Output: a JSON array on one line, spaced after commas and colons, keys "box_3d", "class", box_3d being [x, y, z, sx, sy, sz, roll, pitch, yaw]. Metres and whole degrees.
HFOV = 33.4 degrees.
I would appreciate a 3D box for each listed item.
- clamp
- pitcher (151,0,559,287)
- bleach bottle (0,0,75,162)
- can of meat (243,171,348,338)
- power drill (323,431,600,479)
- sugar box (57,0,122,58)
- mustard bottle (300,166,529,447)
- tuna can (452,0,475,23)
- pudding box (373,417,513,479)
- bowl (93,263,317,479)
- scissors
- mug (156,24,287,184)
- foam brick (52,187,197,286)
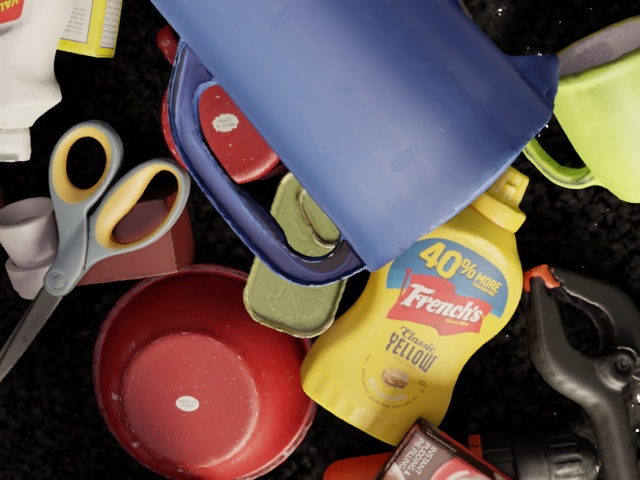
[{"box_3d": [0.198, 0.081, 0.686, 0.120, 0.039, 0.171, -29, 88, -21], "class": "clamp"}, {"box_3d": [-0.008, -0.104, 0.568, 0.243, 0.149, 0.145, 47, 141, 0], "class": "pitcher"}, {"box_3d": [-0.179, -0.172, 0.627, 0.102, 0.068, 0.251, 3, 100, 7], "class": "bleach bottle"}, {"box_3d": [-0.004, 0.001, 0.675, 0.057, 0.084, 0.102, 19, 101, 2], "class": "can of meat"}, {"box_3d": [0.105, 0.223, 0.719, 0.184, 0.057, 0.187, -9, 96, 10], "class": "power drill"}, {"box_3d": [-0.165, -0.211, 0.675, 0.093, 0.048, 0.176, 12, 97, 4], "class": "sugar box"}, {"box_3d": [0.074, 0.036, 0.687, 0.096, 0.058, 0.192, 31, 101, -9], "class": "mustard bottle"}, {"box_3d": [0.059, -0.158, 0.641, 0.034, 0.086, 0.086, -29, 96, 11], "class": "tuna can"}, {"box_3d": [0.068, 0.182, 0.668, 0.090, 0.039, 0.113, 34, 102, 2], "class": "pudding box"}, {"box_3d": [-0.082, 0.100, 0.716, 0.162, 0.055, 0.162, 1, 100, 6], "class": "bowl"}, {"box_3d": [-0.171, 0.005, 0.674, 0.202, 0.016, 0.096, -38, 92, 11], "class": "scissors"}, {"box_3d": [-0.059, -0.088, 0.667, 0.093, 0.081, 0.117, -38, 94, 10], "class": "mug"}, {"box_3d": [-0.128, -0.003, 0.703, 0.078, 0.053, 0.051, -7, 99, 7], "class": "foam brick"}]
